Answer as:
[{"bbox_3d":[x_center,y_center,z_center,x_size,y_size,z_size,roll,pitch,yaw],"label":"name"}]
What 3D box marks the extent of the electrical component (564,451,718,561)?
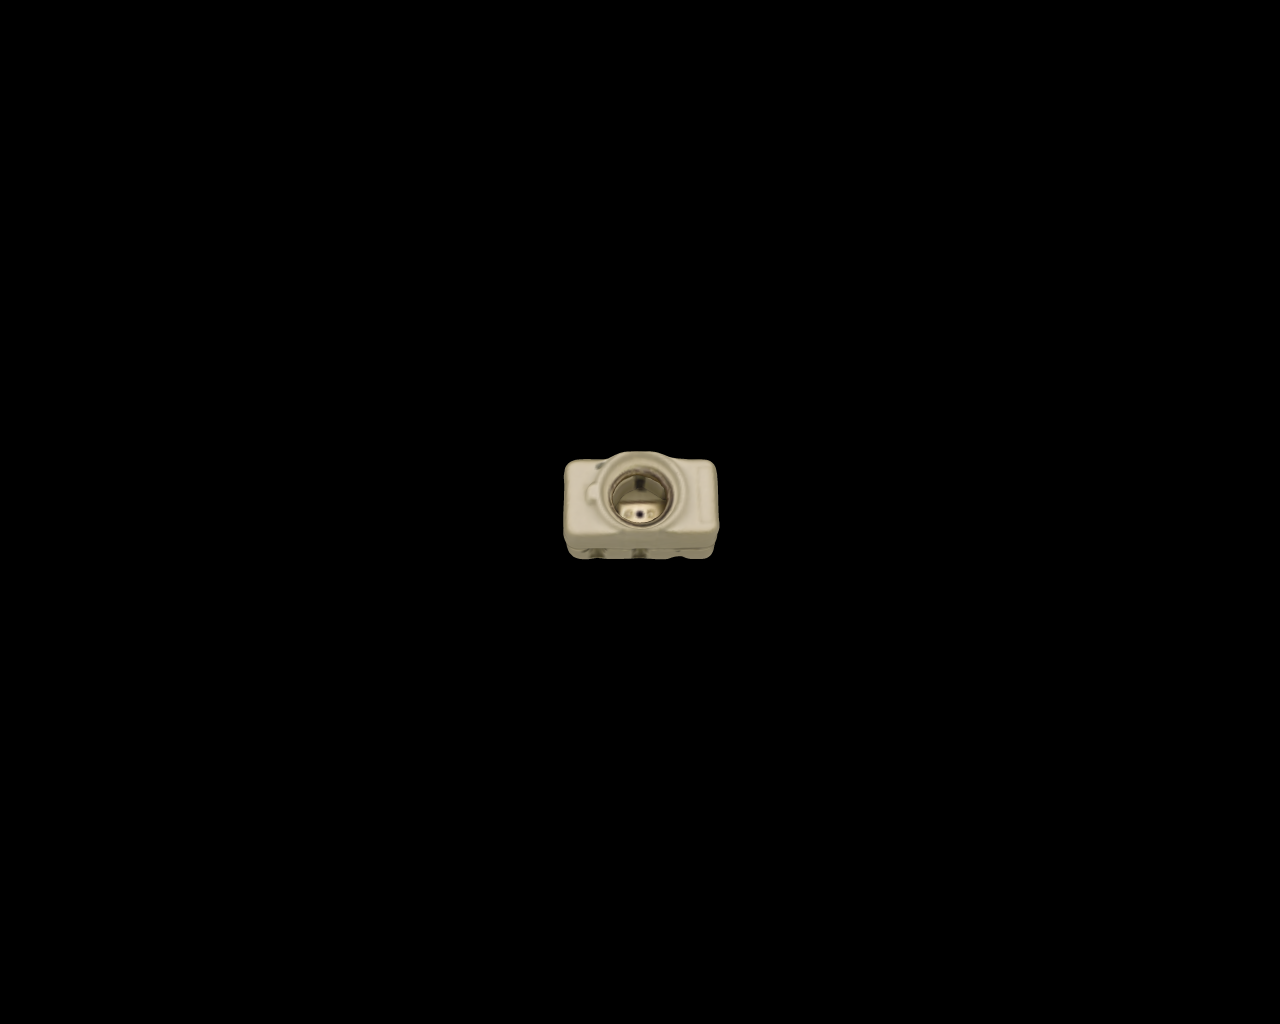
[{"bbox_3d":[0.001,-0.003,0.650,0.089,0.050,0.055,0,-21,0],"label":"electrical component"}]
